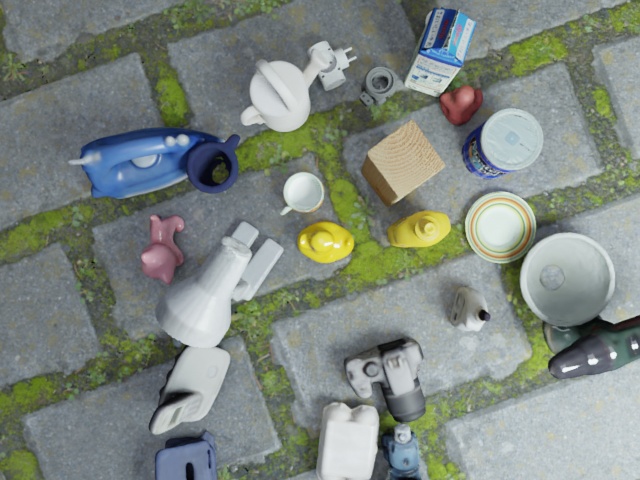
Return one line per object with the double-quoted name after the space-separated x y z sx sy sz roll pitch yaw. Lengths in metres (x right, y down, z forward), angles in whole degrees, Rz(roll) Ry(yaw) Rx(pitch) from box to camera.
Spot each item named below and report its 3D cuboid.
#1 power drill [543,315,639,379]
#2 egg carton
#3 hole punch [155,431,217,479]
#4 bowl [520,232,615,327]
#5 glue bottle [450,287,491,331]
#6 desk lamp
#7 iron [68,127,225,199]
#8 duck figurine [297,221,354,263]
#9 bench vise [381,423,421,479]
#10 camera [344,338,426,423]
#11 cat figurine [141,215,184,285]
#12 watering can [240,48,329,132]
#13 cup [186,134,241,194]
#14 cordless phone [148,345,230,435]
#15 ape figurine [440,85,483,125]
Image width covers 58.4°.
0.463 0.170 0.967 0.229 0.208 0.076 -18 89 0 "power drill"
0.051 0.370 1.038 0.107 0.069 0.150 6 89 1 "egg carton"
-0.238 0.412 1.029 0.101 0.091 0.109 -5 89 1 "hole punch"
0.434 0.069 1.035 0.167 0.074 0.167 0 89 1 "bowl"
0.265 0.125 0.987 0.037 0.173 0.078 16 90 1 "glue bottle"
-0.167 0.068 0.971 0.118 0.213 0.203 34 90 1 "desk lamp"
-0.303 -0.155 1.010 0.258 0.141 0.119 -15 89 0 "iron"
0.009 0.004 1.034 0.104 0.086 0.077 4 89 1 "duck figurine"
0.140 0.429 0.962 0.121 0.219 0.207 -24 89 1 "bench vise"
0.126 0.259 1.023 0.143 0.101 0.137 -18 89 0 "camera"
-0.286 0.015 1.020 0.067 0.117 0.128 -4 89 1 "cat figurine"
-0.065 -0.261 0.983 0.101 0.194 0.173 31 90 1 "watering can"
-0.178 -0.137 1.032 0.091 0.095 0.118 37 90 1 "cup"
-0.229 0.254 0.984 0.094 0.185 0.148 21 90 1 "cordless phone"
0.256 -0.251 1.031 0.078 0.092 0.076 15 90 1 "ape figurine"
